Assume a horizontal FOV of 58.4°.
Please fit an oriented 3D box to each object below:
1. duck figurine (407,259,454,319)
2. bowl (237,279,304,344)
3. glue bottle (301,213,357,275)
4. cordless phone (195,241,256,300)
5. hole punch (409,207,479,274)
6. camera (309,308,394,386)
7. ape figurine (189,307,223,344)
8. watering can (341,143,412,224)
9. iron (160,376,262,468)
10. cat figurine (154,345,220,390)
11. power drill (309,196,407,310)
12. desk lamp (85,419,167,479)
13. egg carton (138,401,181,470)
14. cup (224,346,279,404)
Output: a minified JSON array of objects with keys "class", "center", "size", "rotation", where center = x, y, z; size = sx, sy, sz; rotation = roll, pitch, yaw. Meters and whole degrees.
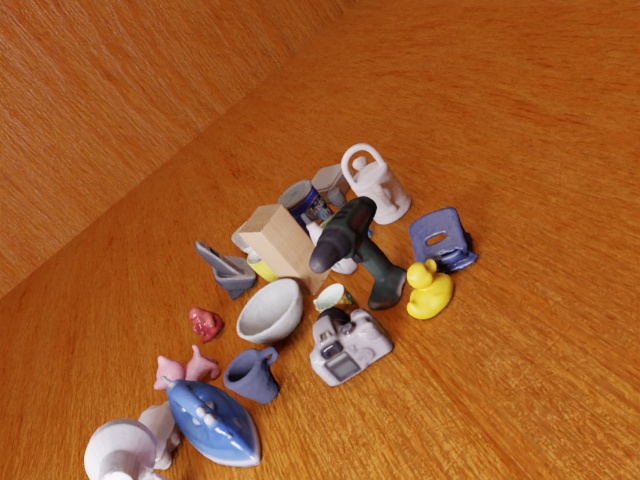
[{"class":"duck figurine","center":[0.185,0.082,1.027],"size":[0.105,0.086,0.077],"rotation":[-50,29,-20]},{"class":"bowl","center":[-0.095,0.168,1.251],"size":[0.167,0.075,0.167],"rotation":[-29,29,18]},{"class":"glue bottle","center":[0.012,0.004,1.258],"size":[0.037,0.173,0.077],"rotation":[-49,29,-18]},{"class":"cordless phone","center":[-0.258,0.052,1.501],"size":[0.094,0.185,0.147],"rotation":[-40,28,-2]},{"class":"hole punch","center":[0.230,0.004,1.083],"size":[0.108,0.091,0.101],"rotation":[-25,31,24]},{"class":"camera","center":[0.041,0.170,1.054],"size":[0.143,0.101,0.136],"rotation":[-34,28,9]},{"class":"ape figurine","center":[-0.288,0.202,1.415],"size":[0.077,0.092,0.076],"rotation":[5,50,53]},{"class":"watering can","center":[0.117,-0.139,1.322],"size":[0.101,0.194,0.172],"rotation":[-45,28,-12]},{"class":"iron","center":[-0.214,0.330,1.079],"size":[0.119,0.142,0.257],"rotation":[-50,29,-20]},{"class":"cat figurine","center":[-0.306,0.291,1.276],"size":[0.128,0.118,0.067],"rotation":[-44,28,-10]},{"class":"power drill","center":[0.079,0.033,1.096],"size":[0.075,0.209,0.230],"rotation":[-16,35,36]},{"class":"desk lamp","center":[-0.294,0.419,0.964],"size":[0.118,0.214,0.202],"rotation":[-45,28,-11]},{"class":"egg carton","center":[-0.339,0.408,1.193],"size":[0.107,0.069,0.150],"rotation":[-23,31,28]},{"class":"cup","center":[-0.113,0.263,1.107],"size":[0.118,0.095,0.091],"rotation":[-37,28,3]}]
